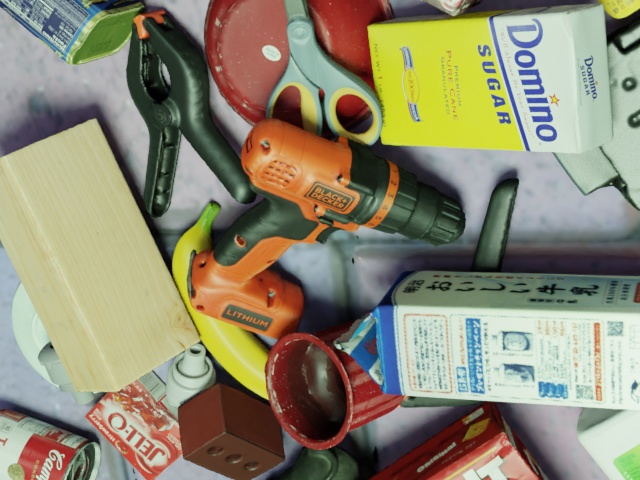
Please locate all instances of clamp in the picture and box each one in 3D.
[{"bbox_3d":[0.140,0.075,0.835,0.164,0.036,0.210,42,118,3],"label":"clamp"},{"bbox_3d":[-0.123,-0.097,0.873,0.120,0.039,0.171,-18,93,34],"label":"clamp"}]

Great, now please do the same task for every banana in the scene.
[{"bbox_3d":[-0.075,0.069,0.912,0.070,0.037,0.198,-24,98,25],"label":"banana"}]

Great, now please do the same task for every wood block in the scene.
[{"bbox_3d":[-0.197,0.015,0.895,0.090,0.090,0.206,-12,106,53],"label":"wood block"}]

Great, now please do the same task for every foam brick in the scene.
[{"bbox_3d":[-0.076,0.166,0.917,0.053,0.051,0.078,-34,134,26],"label":"foam brick"}]

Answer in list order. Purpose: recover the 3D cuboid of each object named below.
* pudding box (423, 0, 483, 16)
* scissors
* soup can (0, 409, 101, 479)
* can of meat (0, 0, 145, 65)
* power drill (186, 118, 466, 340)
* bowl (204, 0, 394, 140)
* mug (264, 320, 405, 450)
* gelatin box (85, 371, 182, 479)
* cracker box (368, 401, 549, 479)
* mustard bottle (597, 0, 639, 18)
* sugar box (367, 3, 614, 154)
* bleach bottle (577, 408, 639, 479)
[{"bbox_3d":[0.063,-0.199,0.745,0.113,0.090,0.039,30,113,9],"label":"pudding box"},{"bbox_3d":[0.005,-0.139,0.753,0.096,0.016,0.202,8,125,0],"label":"scissors"},{"bbox_3d":[-0.269,0.207,1.013,0.102,0.068,0.068,17,112,15],"label":"soup can"},{"bbox_3d":[-0.196,-0.186,0.837,0.084,0.102,0.057,40,115,1],"label":"can of meat"},{"bbox_3d":[-0.005,0.001,0.825,0.184,0.057,0.188,22,130,-21],"label":"power drill"},{"bbox_3d":[-0.026,-0.148,0.813,0.162,0.055,0.162,7,110,19],"label":"bowl"},{"bbox_3d":[0.008,0.109,0.857,0.117,0.081,0.093,6,103,43],"label":"mug"},{"bbox_3d":[-0.160,0.168,0.980,0.089,0.030,0.073,47,116,1],"label":"gelatin box"},{"bbox_3d":[0.131,0.262,0.843,0.164,0.072,0.213,-35,102,7],"label":"cracker box"},{"bbox_3d":[0.179,-0.249,0.702,0.096,0.058,0.191,-36,93,29],"label":"mustard bottle"},{"bbox_3d":[0.113,-0.111,0.740,0.177,0.048,0.093,8,113,49],"label":"sugar box"},{"bbox_3d":[0.309,0.210,0.807,0.103,0.068,0.251,-39,94,26],"label":"bleach bottle"}]
